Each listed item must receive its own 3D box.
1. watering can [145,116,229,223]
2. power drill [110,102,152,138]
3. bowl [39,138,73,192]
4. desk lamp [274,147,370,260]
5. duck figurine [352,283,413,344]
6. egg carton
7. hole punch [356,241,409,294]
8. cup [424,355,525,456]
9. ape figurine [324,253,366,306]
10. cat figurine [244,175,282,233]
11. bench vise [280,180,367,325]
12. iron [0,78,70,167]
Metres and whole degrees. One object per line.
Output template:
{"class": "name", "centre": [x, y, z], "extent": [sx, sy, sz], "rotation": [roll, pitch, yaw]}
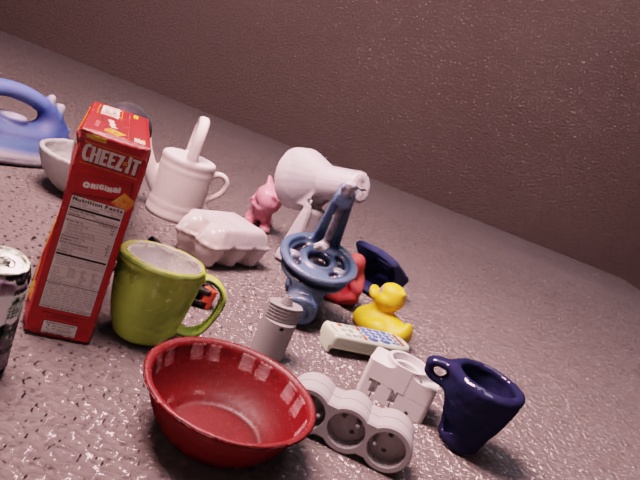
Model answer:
{"class": "watering can", "centre": [-0.251, -0.137, 1.051], "extent": [0.173, 0.194, 0.100], "rotation": [12, 18, -37]}
{"class": "power drill", "centre": [-0.292, -0.099, 0.817], "extent": [0.076, 0.208, 0.229], "rotation": [18, 15, -18]}
{"class": "bowl", "centre": [-0.395, -0.110, 0.974], "extent": [0.167, 0.075, 0.167], "rotation": [21, 14, -5]}
{"class": "desk lamp", "centre": [-0.003, -0.051, 1.076], "extent": [0.202, 0.213, 0.118], "rotation": [32, 17, 34]}
{"class": "duck figurine", "centre": [0.109, 0.112, 0.909], "extent": [0.104, 0.086, 0.078], "rotation": [33, 18, 36]}
{"class": "egg carton", "centre": [-0.161, -0.002, 0.950], "extent": [0.107, 0.069, 0.151], "rotation": [31, 16, 31]}
{"class": "hole punch", "centre": [0.115, 0.055, 1.117], "extent": [0.108, 0.091, 0.101], "rotation": [32, 17, 32]}
{"class": "cup", "centre": [0.166, 0.195, 0.671], "extent": [0.117, 0.095, 0.092], "rotation": [25, 14, 10]}
{"class": "ape figurine", "centre": [0.048, 0.064, 0.979], "extent": [0.076, 0.092, 0.077], "rotation": [10, 19, -41]}
{"class": "cat figurine", "centre": [-0.114, -0.081, 1.212], "extent": [0.067, 0.118, 0.127], "rotation": [20, 14, -10]}
{"class": "bench vise", "centre": [-0.003, 0.000, 0.876], "extent": [0.122, 0.220, 0.207], "rotation": [18, 15, -19]}
{"class": "iron", "centre": [-0.535, -0.214, 1.006], "extent": [0.118, 0.141, 0.259], "rotation": [31, 16, 31]}
